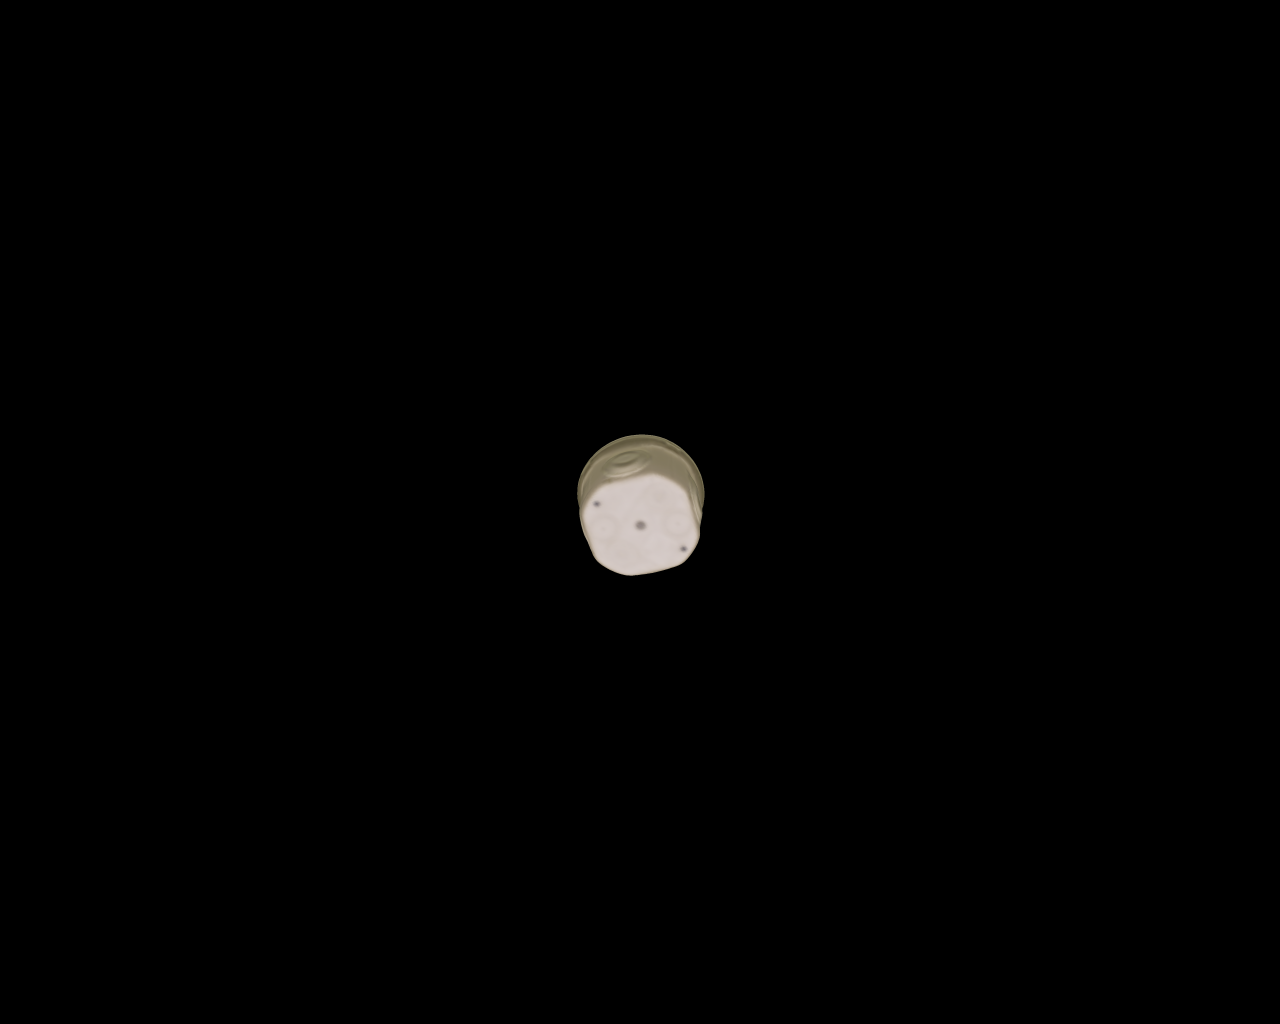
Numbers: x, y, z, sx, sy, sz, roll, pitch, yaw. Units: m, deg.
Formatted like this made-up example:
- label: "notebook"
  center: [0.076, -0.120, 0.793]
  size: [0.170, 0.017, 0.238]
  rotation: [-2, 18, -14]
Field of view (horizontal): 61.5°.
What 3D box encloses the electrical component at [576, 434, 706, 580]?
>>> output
- label: "electrical component"
  center: [0.001, -0.003, 0.650]
  size: [0.080, 0.080, 0.051]
  rotation: [0, 27, 0]
